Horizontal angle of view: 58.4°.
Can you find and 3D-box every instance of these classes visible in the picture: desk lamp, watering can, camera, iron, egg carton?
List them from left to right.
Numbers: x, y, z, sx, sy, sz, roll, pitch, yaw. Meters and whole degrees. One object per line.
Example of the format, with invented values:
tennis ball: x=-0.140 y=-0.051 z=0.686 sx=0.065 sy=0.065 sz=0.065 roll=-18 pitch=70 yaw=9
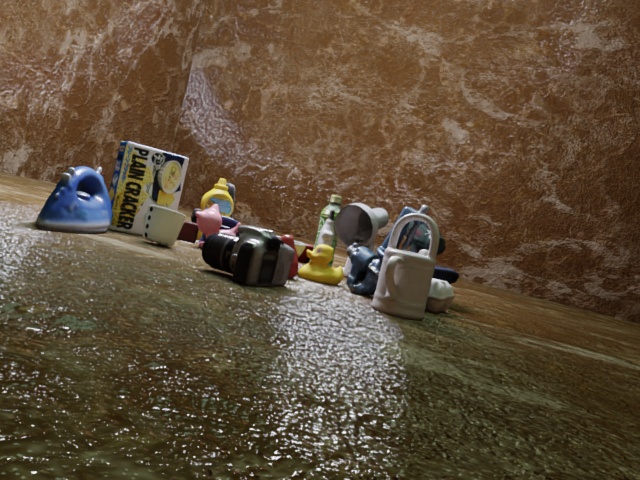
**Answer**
iron: x=-0.511 y=-0.093 z=1.200 sx=0.118 sy=0.141 sz=0.258 roll=13 pitch=2 yaw=-5
camera: x=-0.135 y=0.022 z=1.055 sx=0.136 sy=0.101 sz=0.144 roll=14 pitch=2 yaw=25
desk lamp: x=0.124 y=0.006 z=1.617 sx=0.117 sy=0.213 sz=0.204 roll=14 pitch=2 yaw=30
watering can: x=0.169 y=0.045 z=1.089 sx=0.100 sy=0.194 sz=0.173 roll=14 pitch=2 yaw=8
egg carton: x=0.223 y=0.115 z=1.294 sx=0.149 sy=0.069 sz=0.108 roll=14 pitch=2 yaw=30

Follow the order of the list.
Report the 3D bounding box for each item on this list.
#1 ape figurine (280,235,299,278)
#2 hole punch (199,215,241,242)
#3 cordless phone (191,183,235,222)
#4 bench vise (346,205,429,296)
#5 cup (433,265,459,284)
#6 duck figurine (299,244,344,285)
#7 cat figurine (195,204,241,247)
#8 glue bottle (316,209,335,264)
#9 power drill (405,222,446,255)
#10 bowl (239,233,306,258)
ape figurine: x=-0.077 y=0.034 z=1.245 sx=0.078 sy=0.092 sz=0.075 roll=12 pitch=2 yaw=-37
hole punch: x=-0.268 y=-0.022 z=1.551 sx=0.108 sy=0.091 sz=0.101 roll=13 pitch=2 yaw=-1
cordless phone: x=-0.329 y=-0.093 z=1.805 sx=0.147 sy=0.185 sz=0.094 roll=14 pitch=2 yaw=28
bench vise: x=0.145 y=0.022 z=1.222 sx=0.206 sy=0.220 sz=0.122 roll=14 pitch=2 yaw=22
cup: x=0.295 y=0.114 z=1.443 sx=0.118 sy=0.095 sz=0.091 roll=12 pitch=2 yaw=-29
duck figurine: x=0.008 y=0.054 z=1.325 sx=0.105 sy=0.086 sz=0.077 roll=13 pitch=2 yaw=-16
cat figurine: x=-0.262 y=-0.031 z=1.456 sx=0.128 sy=0.118 sz=0.067 roll=13 pitch=2 yaw=-21
glue bottle: x=0.014 y=0.005 z=1.480 sx=0.037 sy=0.173 sz=0.078 roll=13 pitch=2 yaw=-8
power drill: x=0.259 y=0.042 z=1.585 sx=0.076 sy=0.208 sz=0.229 roll=13 pitch=2 yaw=-21
bowl: x=-0.122 y=0.027 z=1.393 sx=0.167 sy=0.075 sz=0.167 roll=13 pitch=2 yaw=0
